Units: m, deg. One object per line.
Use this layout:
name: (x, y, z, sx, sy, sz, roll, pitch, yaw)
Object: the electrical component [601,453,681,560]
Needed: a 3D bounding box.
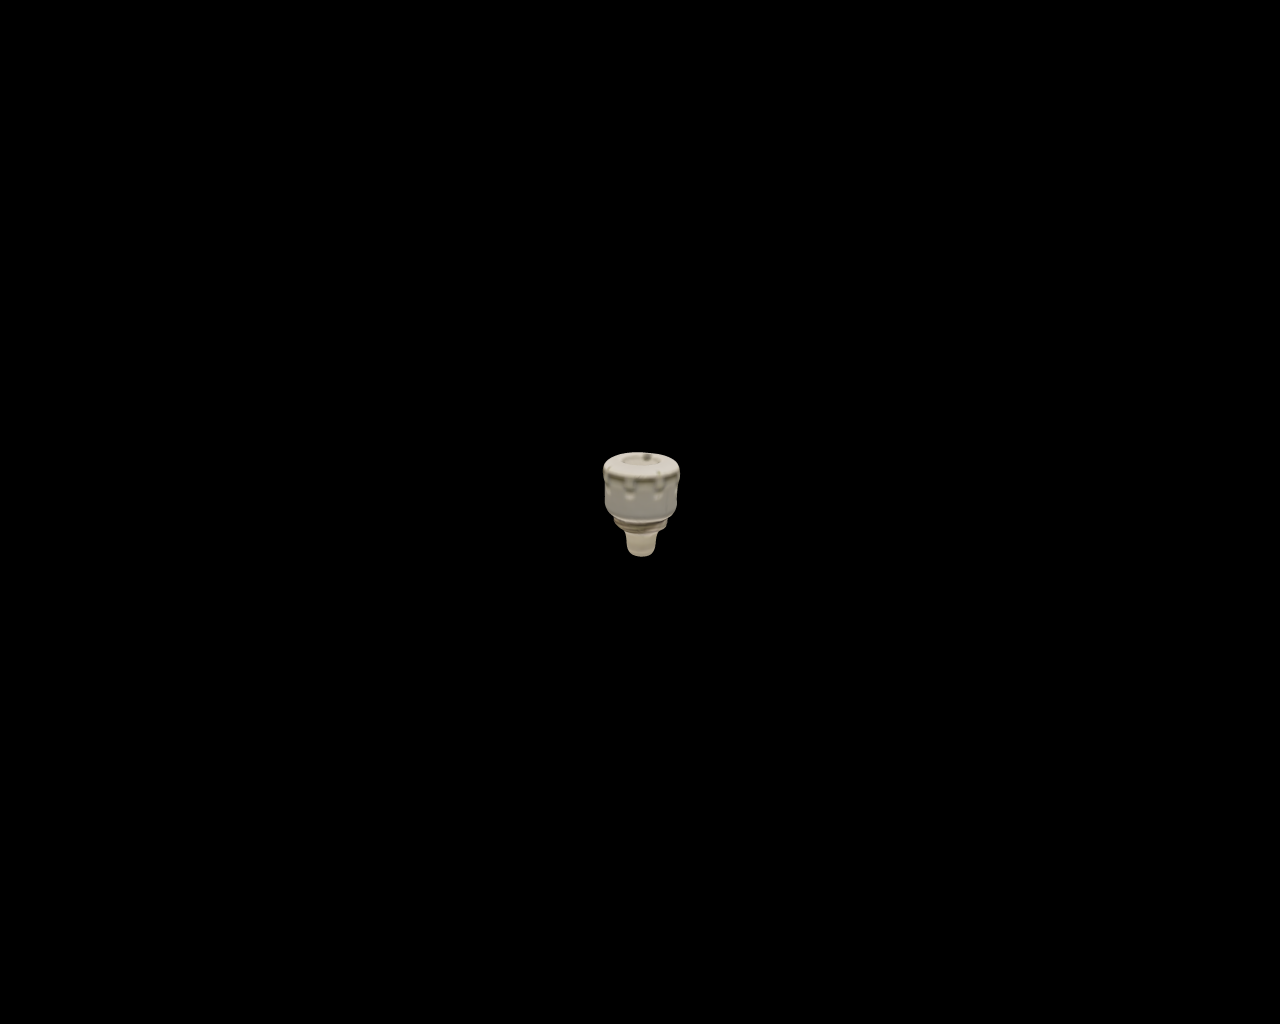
electrical component: (0.001, -0.003, 0.650, 0.048, 0.062, 0.048, 0, 18, 0)
